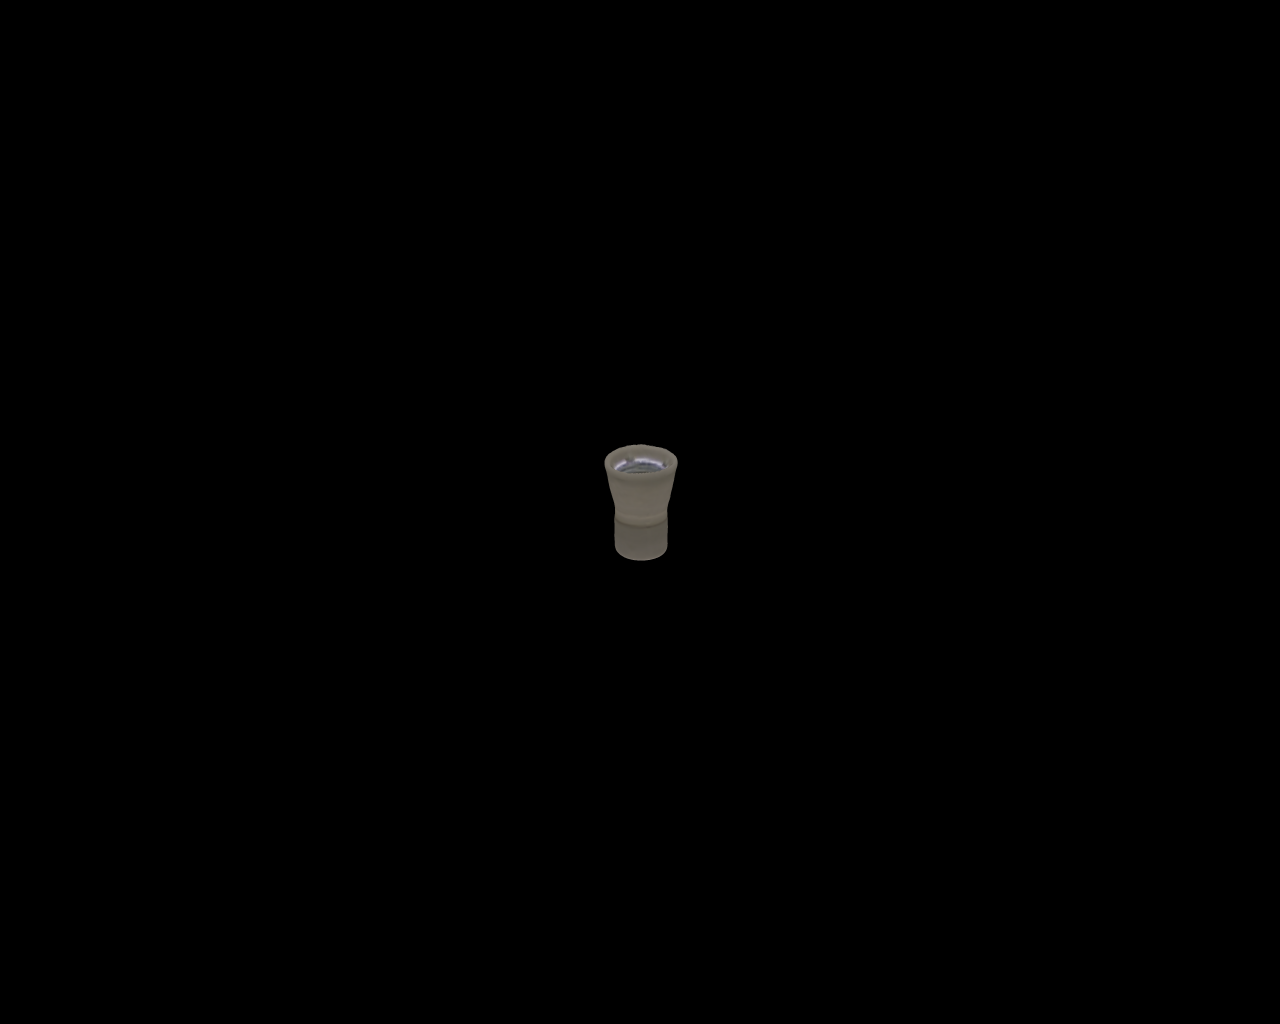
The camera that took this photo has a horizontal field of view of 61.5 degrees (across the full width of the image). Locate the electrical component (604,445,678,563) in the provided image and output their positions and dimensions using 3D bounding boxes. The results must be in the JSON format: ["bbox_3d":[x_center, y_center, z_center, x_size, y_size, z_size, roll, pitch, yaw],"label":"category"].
[{"bbox_3d":[0.001,-0.003,0.650,0.044,0.065,0.044,0,25,0],"label":"electrical component"}]
